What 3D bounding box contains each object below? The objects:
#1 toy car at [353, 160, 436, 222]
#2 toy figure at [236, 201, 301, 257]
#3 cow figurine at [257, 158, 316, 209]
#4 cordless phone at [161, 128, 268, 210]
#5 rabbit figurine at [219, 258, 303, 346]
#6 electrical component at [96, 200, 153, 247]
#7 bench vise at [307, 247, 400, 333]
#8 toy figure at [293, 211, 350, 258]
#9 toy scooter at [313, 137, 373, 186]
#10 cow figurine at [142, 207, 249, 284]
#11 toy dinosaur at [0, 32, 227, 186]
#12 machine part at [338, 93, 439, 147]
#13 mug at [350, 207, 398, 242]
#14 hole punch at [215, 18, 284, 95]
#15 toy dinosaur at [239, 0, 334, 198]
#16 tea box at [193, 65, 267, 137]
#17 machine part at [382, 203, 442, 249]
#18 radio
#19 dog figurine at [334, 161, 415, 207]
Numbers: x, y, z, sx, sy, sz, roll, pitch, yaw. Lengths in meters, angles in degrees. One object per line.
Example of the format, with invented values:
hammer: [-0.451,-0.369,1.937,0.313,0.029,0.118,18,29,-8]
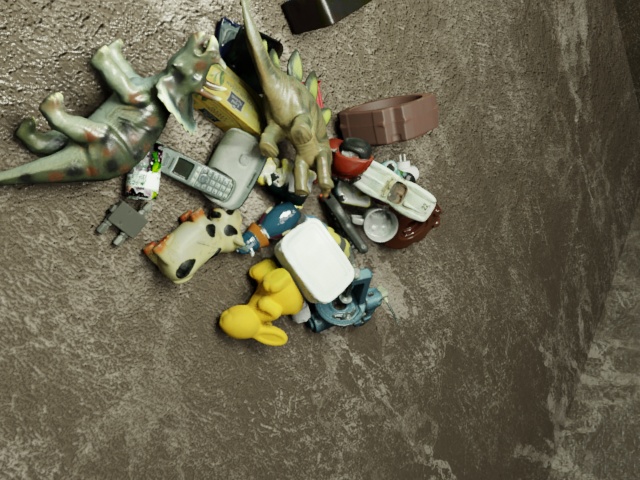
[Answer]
toy car: [0.163,-0.113,1.202,0.073,0.202,0.056,-61,176,14]
toy figure: [-0.111,-0.020,1.119,0.154,0.064,0.057,-37,151,-13]
cow figurine: [-0.089,-0.126,1.139,0.167,0.068,0.098,18,87,-43]
cordless phone: [-0.203,-0.153,1.003,0.184,0.089,0.146,25,101,-27]
rabbit figurine: [-0.127,0.144,1.115,0.173,0.122,0.162,-36,128,-21]
electrical component: [-0.335,-0.037,0.926,0.094,0.021,0.063,-51,126,-12]
bench vise: [0.080,0.132,1.244,0.224,0.129,0.240,-9,145,-17]
toy figure: [-0.004,0.000,1.214,0.082,0.089,0.180,-48,134,4]
toy scooter: [0.027,-0.171,1.192,0.075,0.184,0.135,-39,146,-52]
cow figurine: [-0.219,0.005,1.010,0.195,0.086,0.127,-47,118,-34]
toy dinosaur: [-0.321,-0.173,0.839,0.405,0.131,0.192,-47,113,-6]
machine part: [0.161,-0.283,1.271,0.201,0.201,0.087,-27,114,-40]
mug: [0.127,-0.043,1.304,0.110,0.107,0.080,2,100,-3]
hole punch: [-0.152,-0.360,1.051,0.142,0.092,0.115,9,118,-48]
toy dinosaur: [-0.053,-0.239,1.002,0.470,0.105,0.198,62,26,-53]
tea box: [-0.181,-0.264,1.010,0.169,0.098,0.068,33,70,-40]
machine part: [0.231,-0.045,1.399,0.179,0.056,0.179,-20,148,-13]
radio: [0.035,-0.528,1.171,0.229,0.131,0.073,-43,122,-33]
dog figurine: [0.140,-0.141,1.342,0.219,0.192,0.108,-28,116,-77]
